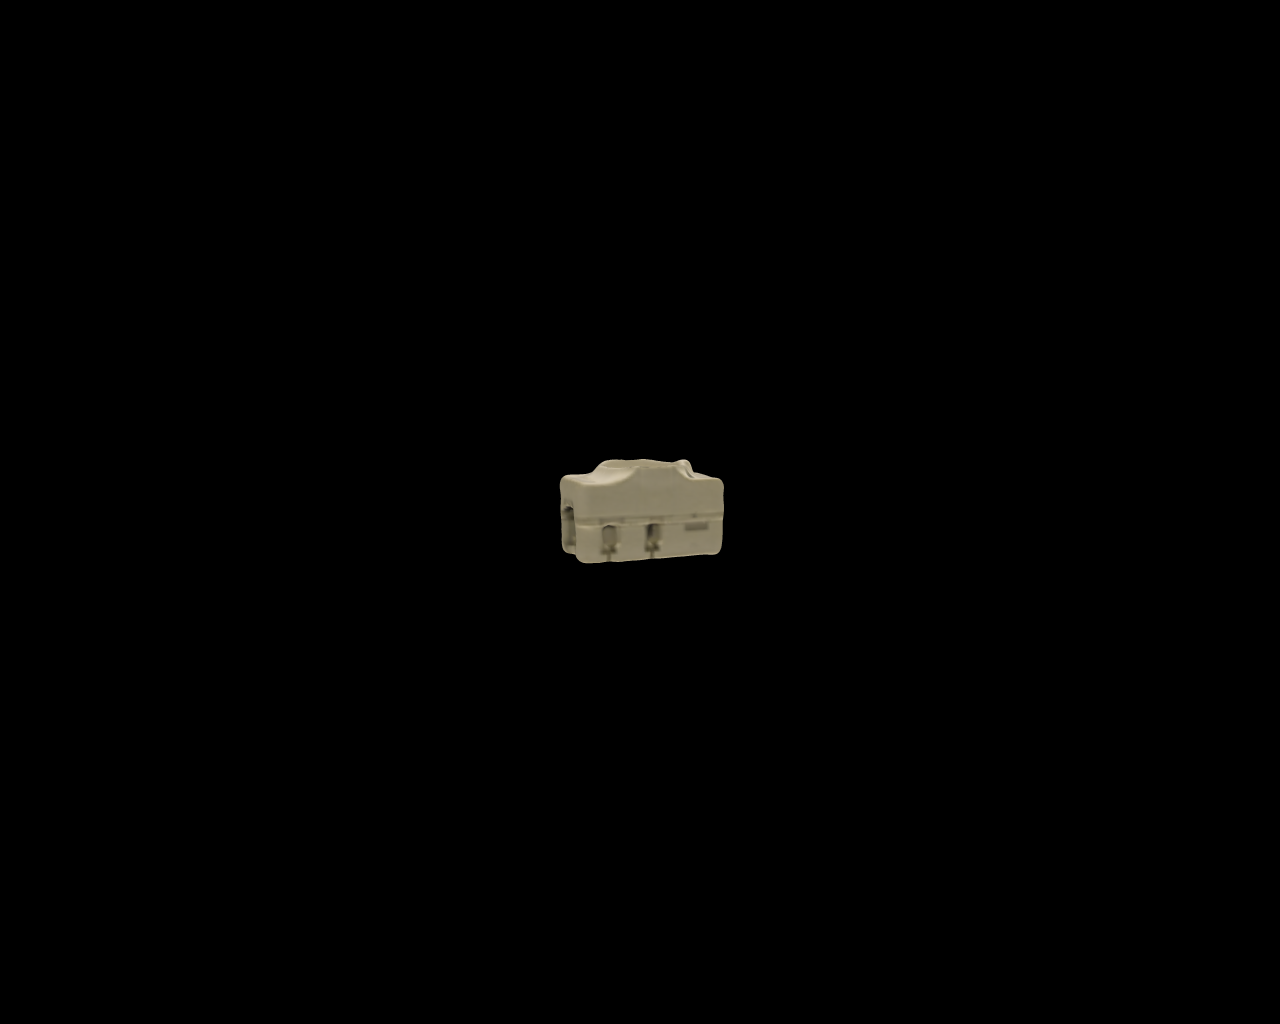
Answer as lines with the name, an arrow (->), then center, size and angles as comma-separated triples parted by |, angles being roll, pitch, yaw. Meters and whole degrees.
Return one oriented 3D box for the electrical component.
electrical component -> 0.001, -0.003, 0.650 | 0.089, 0.055, 0.050 | -2, 8, -18
